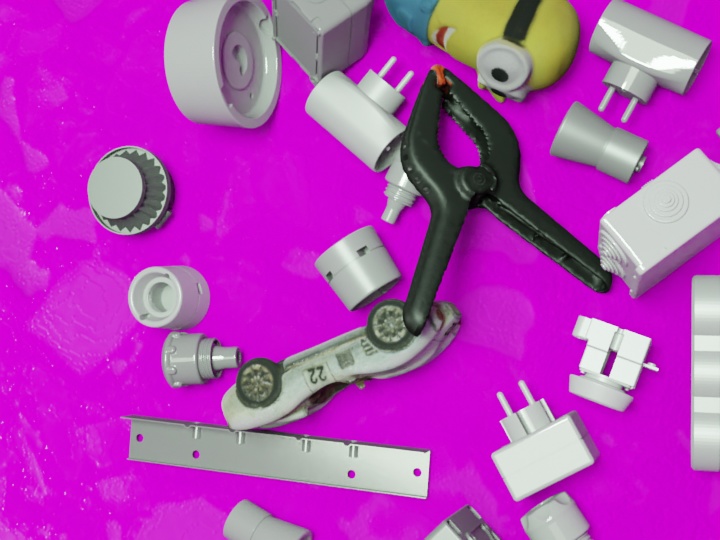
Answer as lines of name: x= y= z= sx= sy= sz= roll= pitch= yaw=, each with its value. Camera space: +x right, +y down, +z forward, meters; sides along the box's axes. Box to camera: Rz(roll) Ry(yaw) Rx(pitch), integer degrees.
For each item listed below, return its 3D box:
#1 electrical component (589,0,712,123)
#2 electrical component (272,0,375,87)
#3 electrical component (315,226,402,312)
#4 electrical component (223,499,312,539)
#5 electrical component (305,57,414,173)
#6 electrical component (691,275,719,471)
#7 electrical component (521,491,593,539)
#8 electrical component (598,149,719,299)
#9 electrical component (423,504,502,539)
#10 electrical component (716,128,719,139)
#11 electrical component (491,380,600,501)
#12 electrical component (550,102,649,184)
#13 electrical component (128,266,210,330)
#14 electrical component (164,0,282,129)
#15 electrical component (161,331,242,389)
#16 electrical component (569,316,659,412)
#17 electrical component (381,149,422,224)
electrical component: x=0.204 y=-0.148 z=0.790 sx=0.077 sy=0.044 sz=0.079 roll=30 pitch=97 yaw=16
electrical component: x=-0.029 y=-0.196 z=0.849 sx=0.061 sy=0.096 sz=0.061 roll=-38 pitch=76 yaw=-15
electrical component: x=0.000 y=0.000 z=0.845 sx=0.055 sy=0.055 sz=0.047 roll=-36 pitch=81 yaw=13
electrical component: x=-0.077 y=0.214 z=0.867 sx=0.065 sy=0.044 sz=0.044 roll=26 pitch=95 yaw=22
electrical component: x=0.010 y=-0.132 z=0.852 sx=0.077 sy=0.043 sz=0.079 roll=42 pitch=100 yaw=15
electrical component: x=0.271 y=0.073 z=0.754 sx=0.074 sy=0.052 sz=0.138 roll=0 pitch=88 yaw=18
electrical component: x=0.151 y=0.199 z=0.792 sx=0.043 sy=0.043 sz=0.062 roll=-36 pitch=79 yaw=13
electrical component: x=0.214 y=-0.032 z=0.752 sx=0.100 sy=0.099 sz=0.048 roll=-37 pitch=73 yaw=1
electrical component: x=0.088 y=0.231 z=0.777 sx=0.056 sy=0.109 sz=0.108 roll=-46 pitch=75 yaw=7
electrical component: x=0.285 y=-0.091 z=0.757 sx=0.047 sy=0.055 sz=0.055 roll=-35 pitch=78 yaw=17
electrical component: x=0.130 y=0.121 z=0.800 sx=0.066 sy=0.047 sz=0.076 roll=-30 pitch=79 yaw=14
electrical component: x=0.180 y=-0.092 z=0.798 sx=0.065 sy=0.044 sz=0.044 roll=27 pitch=96 yaw=12
electrical component: x=-0.160 y=0.023 z=0.898 sx=0.055 sy=0.047 sz=0.055 roll=-1 pitch=87 yaw=18
electrical component: x=-0.115 y=-0.167 z=0.864 sx=0.060 sy=0.108 sz=0.108 roll=2 pitch=88 yaw=24
electrical component: x=-0.130 y=0.073 z=0.889 sx=0.062 sy=0.048 sz=0.048 roll=-3 pitch=87 yaw=11
electrical component: x=0.183 y=0.071 z=0.787 sx=0.066 sy=0.048 sz=0.055 roll=20 pitch=86 yaw=17
electrical component: x=0.035 y=-0.066 z=0.846 sx=0.035 sy=0.035 sz=0.061 roll=28 pitch=99 yaw=17
